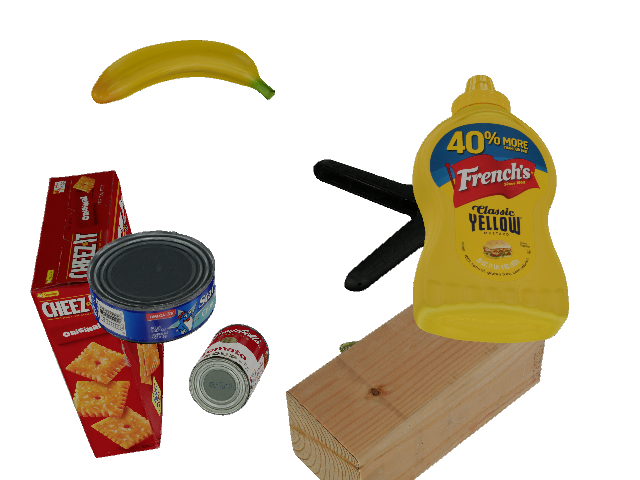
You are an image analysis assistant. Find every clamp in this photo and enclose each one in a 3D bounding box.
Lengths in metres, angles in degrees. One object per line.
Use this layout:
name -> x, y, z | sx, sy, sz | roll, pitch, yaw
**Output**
clamp -> 0.103, -0.018, 1.061 | 0.210, 0.164, 0.036 | -1, -39, -6

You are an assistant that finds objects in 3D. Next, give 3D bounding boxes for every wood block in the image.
wood block -> 0.081, 0.120, 0.882 | 0.205, 0.090, 0.091 | -32, 51, -24

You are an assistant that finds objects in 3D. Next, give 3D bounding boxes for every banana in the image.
banana -> -0.141, -0.172, 1.073 | 0.197, 0.070, 0.037 | -7, -39, -29

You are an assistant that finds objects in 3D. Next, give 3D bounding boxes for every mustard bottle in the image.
mustard bottle -> 0.110, -0.029, 0.715 | 0.096, 0.191, 0.058 | 3, -29, -2

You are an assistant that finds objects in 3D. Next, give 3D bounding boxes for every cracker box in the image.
cracker box -> -0.199, 0.068, 0.990 | 0.072, 0.214, 0.164 | -8, 39, -1

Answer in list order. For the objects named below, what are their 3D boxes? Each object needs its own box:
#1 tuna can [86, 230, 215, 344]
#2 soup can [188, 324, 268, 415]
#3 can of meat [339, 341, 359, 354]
tuna can -> -0.114, 0.031, 0.725 | 0.086, 0.034, 0.086 | 0, 36, -1
soup can -> -0.099, 0.140, 1.159 | 0.068, 0.068, 0.102 | 0, 15, 9
can of meat -> 0.073, 0.176, 1.366 | 0.102, 0.084, 0.057 | -5, 26, -21
